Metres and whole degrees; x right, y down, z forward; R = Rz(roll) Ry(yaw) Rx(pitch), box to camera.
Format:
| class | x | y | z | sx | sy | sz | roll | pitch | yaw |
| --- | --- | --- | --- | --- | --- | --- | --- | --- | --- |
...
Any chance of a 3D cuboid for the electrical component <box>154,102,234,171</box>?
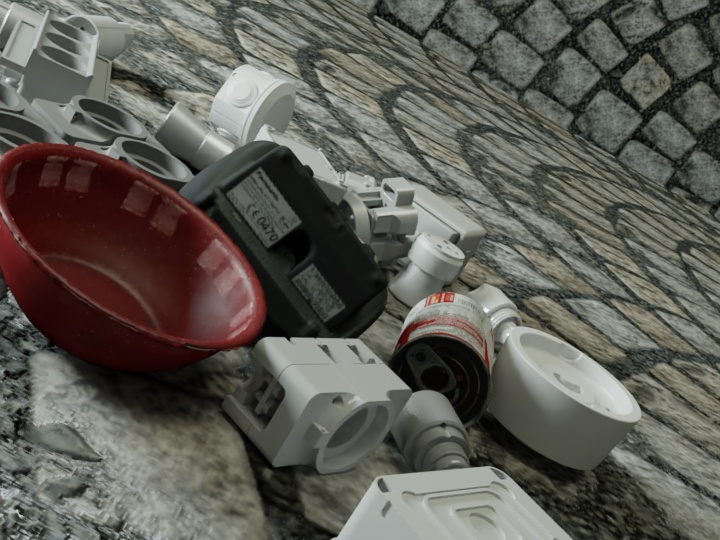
| class | x | y | z | sx | sy | sz | roll | pitch | yaw |
| --- | --- | --- | --- | --- | --- | --- | --- | --- | --- |
| electrical component | -0.136 | -0.105 | 0.901 | 0.065 | 0.044 | 0.044 | 33 | 17 | -9 |

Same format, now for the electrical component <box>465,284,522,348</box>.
| class | x | y | z | sx | sy | sz | roll | pitch | yaw |
| --- | --- | --- | --- | --- | --- | --- | --- | --- | --- |
| electrical component | 0.115 | 0.044 | 0.899 | 0.043 | 0.043 | 0.062 | 14 | 25 | -43 |

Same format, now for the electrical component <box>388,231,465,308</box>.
| class | x | y | z | sx | sy | sz | roll | pitch | yaw |
| --- | --- | --- | --- | --- | --- | --- | --- | --- | --- |
| electrical component | 0.056 | 0.002 | 0.899 | 0.045 | 0.055 | 0.045 | 28 | 18 | -10 |

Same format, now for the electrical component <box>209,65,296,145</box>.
| class | x | y | z | sx | sy | sz | roll | pitch | yaw |
| --- | --- | --- | --- | --- | --- | --- | --- | --- | --- |
| electrical component | -0.100 | -0.150 | 1.018 | 0.051 | 0.080 | 0.080 | 30 | 17 | 15 |

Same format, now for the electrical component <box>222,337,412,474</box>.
| class | x | y | z | sx | sy | sz | roll | pitch | yaw |
| --- | --- | --- | --- | --- | --- | --- | --- | --- | --- |
| electrical component | -0.019 | 0.074 | 0.590 | 0.056 | 0.050 | 0.089 | 42 | 21 | 32 |

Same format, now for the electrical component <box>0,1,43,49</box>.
| class | x | y | z | sx | sy | sz | roll | pitch | yaw |
| --- | --- | --- | --- | --- | --- | --- | --- | --- | --- |
| electrical component | -0.301 | -0.208 | 0.913 | 0.078 | 0.040 | 0.040 | 24 | 19 | -20 |

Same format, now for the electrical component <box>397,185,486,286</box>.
| class | x | y | z | sx | sy | sz | roll | pitch | yaw |
| --- | --- | --- | --- | --- | --- | --- | --- | --- | --- |
| electrical component | 0.055 | -0.035 | 0.984 | 0.096 | 0.061 | 0.061 | 37 | 19 | 18 |

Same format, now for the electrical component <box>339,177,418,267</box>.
| class | x | y | z | sx | sy | sz | roll | pitch | yaw |
| --- | --- | --- | --- | --- | --- | --- | --- | --- | --- |
| electrical component | 0.008 | -0.038 | 0.908 | 0.057 | 0.078 | 0.058 | -7 | 37 | -30 |

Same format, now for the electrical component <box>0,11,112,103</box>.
| class | x | y | z | sx | sy | sz | roll | pitch | yaw |
| --- | --- | --- | --- | --- | --- | --- | --- | --- | --- |
| electrical component | -0.233 | -0.146 | 0.816 | 0.079 | 0.063 | 0.121 | 24 | 19 | -21 |

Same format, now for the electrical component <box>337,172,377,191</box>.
| class | x | y | z | sx | sy | sz | roll | pitch | yaw |
| --- | --- | --- | --- | --- | --- | --- | --- | --- | --- |
| electrical component | -0.018 | -0.072 | 0.998 | 0.062 | 0.048 | 0.048 | 20 | 19 | -10 |

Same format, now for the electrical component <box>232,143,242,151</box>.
| class | x | y | z | sx | sy | sz | roll | pitch | yaw |
| --- | --- | --- | --- | --- | --- | --- | --- | --- | --- |
| electrical component | -0.090 | -0.053 | 0.796 | 0.042 | 0.063 | 0.081 | 27 | 18 | -8 |

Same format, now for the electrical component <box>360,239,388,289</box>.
| class | x | y | z | sx | sy | sz | roll | pitch | yaw |
| --- | --- | --- | --- | --- | --- | --- | --- | --- | --- |
| electrical component | 0.000 | 0.000 | 0.847 | 0.035 | 0.035 | 0.061 | 10 | 29 | -48 |

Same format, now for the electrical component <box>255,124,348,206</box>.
| class | x | y | z | sx | sy | sz | roll | pitch | yaw |
| --- | --- | --- | --- | --- | --- | --- | --- | --- | --- |
| electrical component | -0.062 | -0.074 | 0.902 | 0.062 | 0.061 | 0.096 | 21 | 20 | -29 |

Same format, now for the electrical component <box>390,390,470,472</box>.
| class | x | y | z | sx | sy | sz | roll | pitch | yaw |
| --- | --- | --- | --- | --- | --- | --- | --- | --- | --- |
| electrical component | 0.045 | 0.104 | 0.630 | 0.040 | 0.040 | 0.078 | 22 | 20 | -26 |

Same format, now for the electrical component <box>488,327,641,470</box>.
| class | x | y | z | sx | sy | sz | roll | pitch | yaw |
| --- | --- | --- | --- | --- | --- | --- | --- | --- | --- |
| electrical component | 0.137 | 0.096 | 0.766 | 0.108 | 0.060 | 0.108 | 28 | 18 | -10 |

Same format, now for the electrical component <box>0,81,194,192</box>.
| class | x | y | z | sx | sy | sz | roll | pitch | yaw |
| --- | --- | --- | --- | --- | --- | --- | --- | --- | --- |
| electrical component | -0.192 | -0.065 | 0.669 | 0.105 | 0.060 | 0.186 | 42 | 21 | 32 |

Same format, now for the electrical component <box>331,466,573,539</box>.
| class | x | y | z | sx | sy | sz | roll | pitch | yaw |
| --- | --- | --- | --- | --- | --- | --- | --- | --- | --- |
| electrical component | 0.046 | 0.141 | 0.504 | 0.113 | 0.057 | 0.078 | 8 | 28 | -50 |

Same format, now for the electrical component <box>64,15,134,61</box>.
| class | x | y | z | sx | sy | sz | roll | pitch | yaw |
| --- | --- | --- | --- | --- | --- | --- | --- | --- | --- |
| electrical component | -0.248 | -0.220 | 1.025 | 0.043 | 0.043 | 0.081 | 33 | 18 | 7 |
